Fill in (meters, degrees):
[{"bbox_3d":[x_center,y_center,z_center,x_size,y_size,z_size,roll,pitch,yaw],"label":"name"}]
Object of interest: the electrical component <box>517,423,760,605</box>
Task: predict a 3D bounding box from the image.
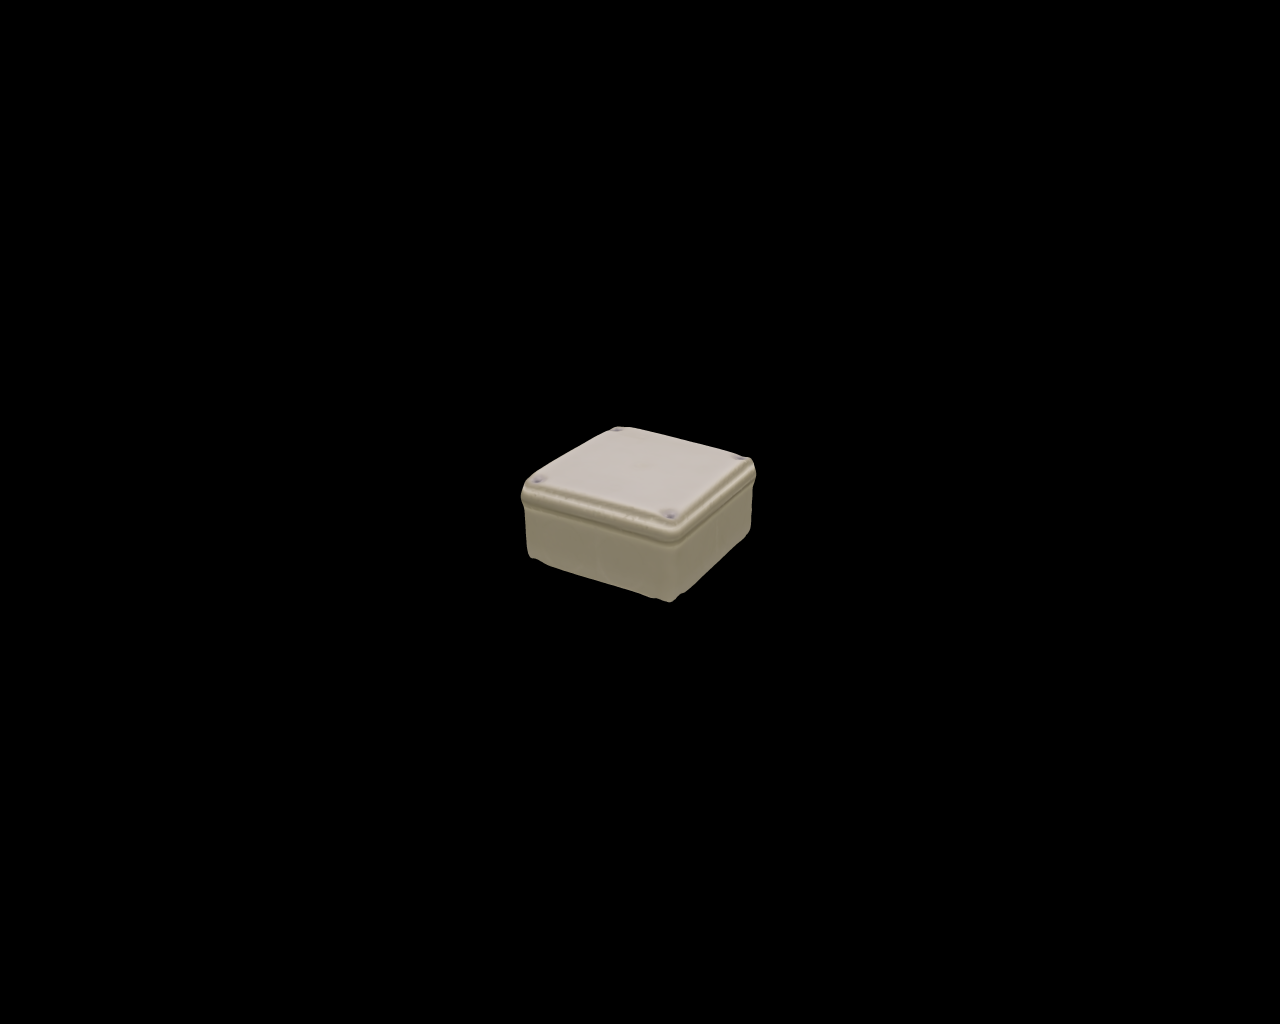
[{"bbox_3d":[0.001,-0.003,0.650,0.109,0.056,0.109,16,31,28],"label":"electrical component"}]
